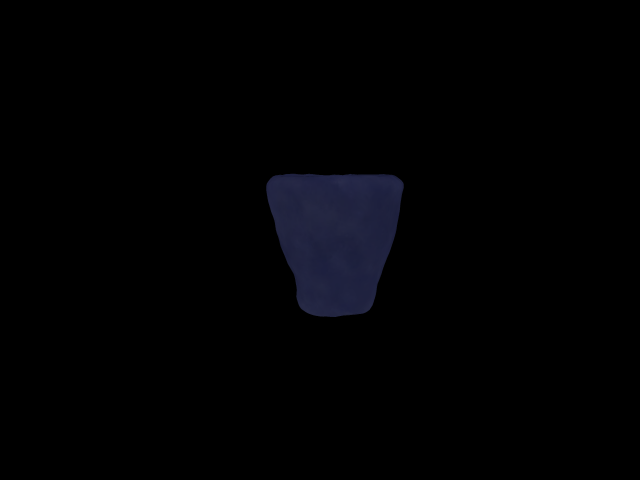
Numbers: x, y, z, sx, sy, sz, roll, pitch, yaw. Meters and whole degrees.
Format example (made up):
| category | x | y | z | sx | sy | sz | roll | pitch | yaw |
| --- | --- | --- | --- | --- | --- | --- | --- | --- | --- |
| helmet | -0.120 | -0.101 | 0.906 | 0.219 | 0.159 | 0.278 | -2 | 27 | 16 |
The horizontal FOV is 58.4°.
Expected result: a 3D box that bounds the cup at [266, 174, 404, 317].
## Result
| category | x | y | z | sx | sy | sz | roll | pitch | yaw |
| --- | --- | --- | --- | --- | --- | --- | --- | --- | --- |
| cup | 0.004 | 0.001 | 0.400 | 0.092 | 0.095 | 0.117 | -4 | 8 | -27 |
